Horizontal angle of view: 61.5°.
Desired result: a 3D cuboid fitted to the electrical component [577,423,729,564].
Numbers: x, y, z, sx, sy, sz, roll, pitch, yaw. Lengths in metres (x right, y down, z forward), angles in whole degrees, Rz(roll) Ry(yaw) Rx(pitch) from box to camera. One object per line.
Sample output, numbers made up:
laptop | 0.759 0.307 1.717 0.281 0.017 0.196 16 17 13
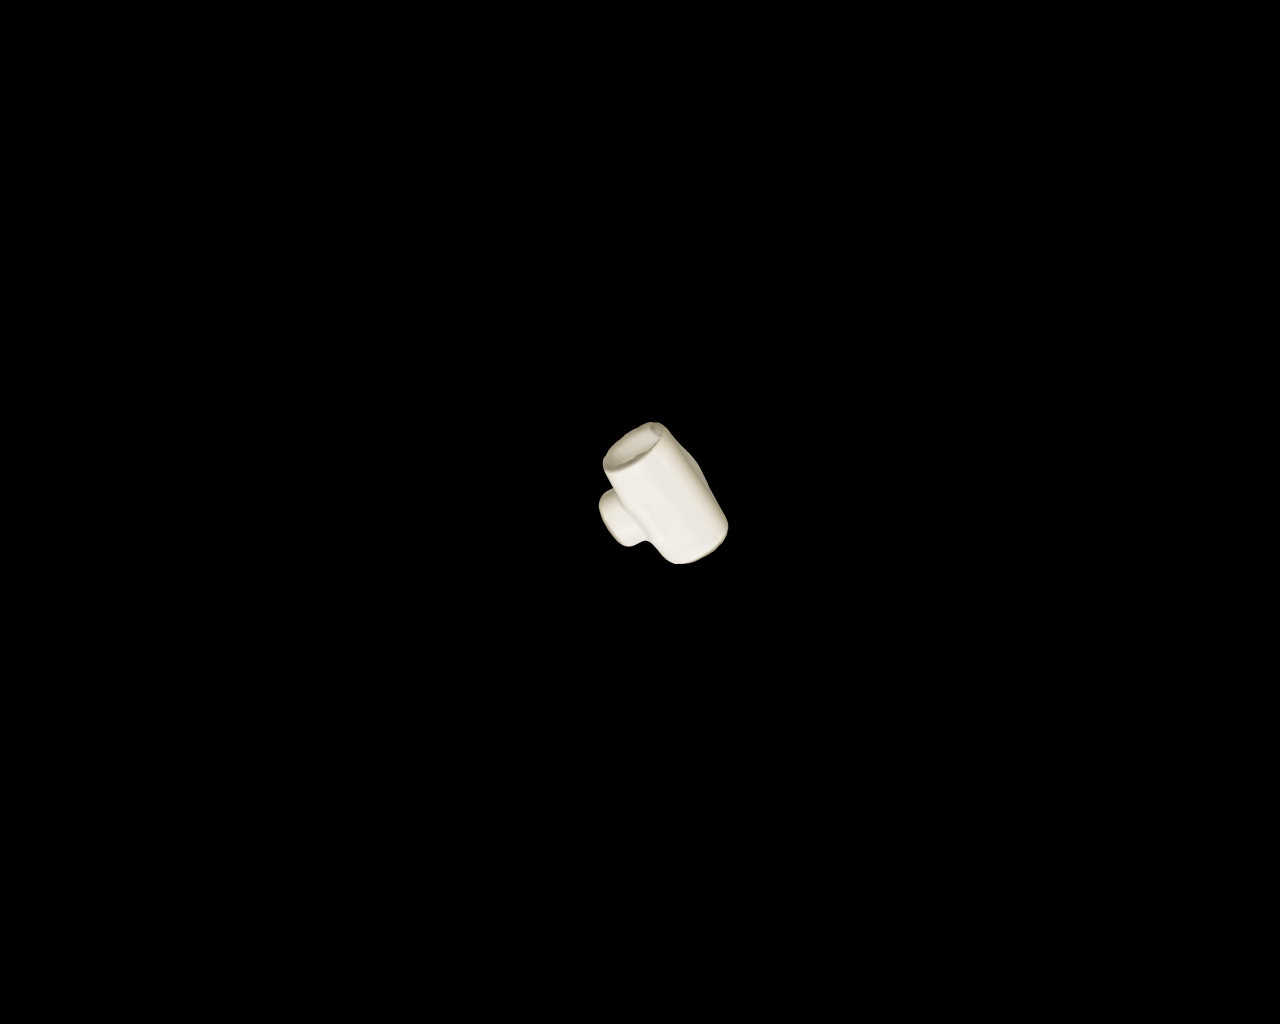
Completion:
electrical component | 0.001 -0.003 0.650 0.079 0.077 0.043 -28 28 16
